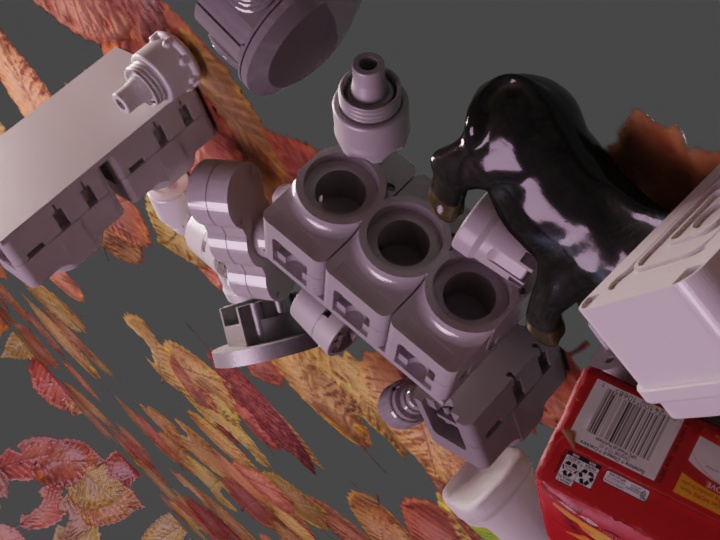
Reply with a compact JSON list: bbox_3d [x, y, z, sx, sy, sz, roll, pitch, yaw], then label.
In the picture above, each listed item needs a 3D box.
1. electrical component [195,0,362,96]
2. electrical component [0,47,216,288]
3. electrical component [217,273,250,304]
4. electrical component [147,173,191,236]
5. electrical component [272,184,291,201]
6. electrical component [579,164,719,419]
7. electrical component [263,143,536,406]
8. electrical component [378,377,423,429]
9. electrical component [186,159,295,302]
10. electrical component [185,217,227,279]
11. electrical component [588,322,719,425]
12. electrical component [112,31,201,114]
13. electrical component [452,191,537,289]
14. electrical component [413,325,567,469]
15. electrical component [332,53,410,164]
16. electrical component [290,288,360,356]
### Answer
[{"bbox_3d":[-0.042,-0.134,0.559,0.051,0.080,0.080,46,159,12],"label":"electrical component"},{"bbox_3d":[-0.213,-0.079,0.819,0.105,0.186,0.060,28,153,38],"label":"electrical component"},{"bbox_3d":[-0.112,0.002,0.983,0.040,0.040,0.046,20,142,47],"label":"electrical component"},{"bbox_3d":[-0.164,-0.056,0.972,0.040,0.040,0.078,32,155,30],"label":"electrical component"},{"bbox_3d":[-0.030,-0.043,0.749,0.043,0.043,0.081,54,157,-21],"label":"electrical component"},{"bbox_3d":[0.150,-0.001,0.403,0.057,0.113,0.078,51,158,-5],"label":"electrical component"},{"bbox_3d":[0.025,-0.006,0.651,0.150,0.089,0.061,39,158,15],"label":"electrical component"},{"bbox_3d":[0.042,0.109,0.893,0.040,0.040,0.078,45,159,0],"label":"electrical component"},{"bbox_3d":[-0.077,-0.028,0.851,0.074,0.052,0.138,7,141,26],"label":"electrical component"},{"bbox_3d":[-0.116,-0.027,0.921,0.047,0.055,0.055,33,156,38],"label":"electrical component"},{"bbox_3d":[0.154,0.057,0.593,0.079,0.043,0.077,52,158,-16],"label":"electrical component"},{"bbox_3d":[-0.149,-0.137,0.770,0.048,0.062,0.048,38,157,19],"label":"electrical component"},{"bbox_3d":[0.081,-0.017,0.602,0.046,0.040,0.040,36,157,9],"label":"electrical component"},{"bbox_3d":[0.085,0.075,0.688,0.050,0.089,0.055,26,151,40],"label":"electrical component"},{"bbox_3d":[0.006,-0.092,0.595,0.043,0.043,0.062,36,155,23],"label":"electrical component"},{"bbox_3d":[-0.022,0.033,0.857,0.047,0.055,0.055,42,159,18],"label":"electrical component"}]
